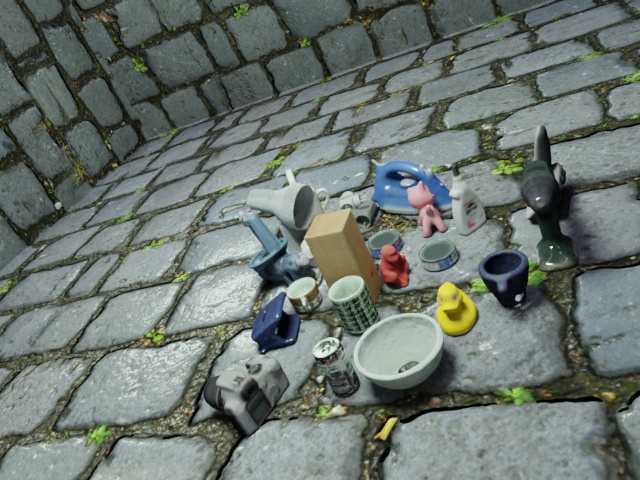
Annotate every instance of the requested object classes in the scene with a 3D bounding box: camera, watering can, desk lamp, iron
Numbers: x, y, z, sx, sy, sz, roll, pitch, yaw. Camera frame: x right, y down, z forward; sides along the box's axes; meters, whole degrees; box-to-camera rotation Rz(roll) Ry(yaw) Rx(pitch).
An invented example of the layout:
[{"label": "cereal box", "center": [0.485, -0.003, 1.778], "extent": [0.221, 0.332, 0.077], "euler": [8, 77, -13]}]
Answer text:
[{"label": "camera", "center": [-0.159, 0.288, 1.127], "extent": [0.136, 0.101, 0.143], "euler": [0, 37, 40]}, {"label": "watering can", "center": [-0.062, -0.110, 1.642], "extent": [0.173, 0.194, 0.100], "euler": [-33, 28, -15]}, {"label": "desk lamp", "center": [-0.094, -0.050, 1.544], "extent": [0.202, 0.214, 0.118], "euler": [-4, 34, 35]}, {"label": "iron", "center": [0.244, -0.153, 1.522], "extent": [0.257, 0.142, 0.119], "euler": [8, 42, 47]}]

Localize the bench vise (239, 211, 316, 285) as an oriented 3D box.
[{"label": "bench vise", "center": [-0.108, 0.016, 1.432], "extent": [0.206, 0.220, 0.122], "euler": [-7, 33, 32]}]

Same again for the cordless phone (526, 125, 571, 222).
[{"label": "cordless phone", "center": [0.487, -0.146, 1.260], "extent": [0.094, 0.185, 0.148], "euler": [-9, 31, 28]}]

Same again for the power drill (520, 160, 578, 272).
[{"label": "power drill", "center": [0.437, -0.048, 1.104], "extent": [0.075, 0.209, 0.230], "euler": [-13, 30, 22]}]

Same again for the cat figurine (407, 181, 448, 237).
[{"label": "cat figurine", "center": [0.259, -0.087, 1.420], "extent": [0.067, 0.118, 0.127], "euler": [-22, 28, 7]}]

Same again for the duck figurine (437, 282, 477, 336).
[{"label": "duck figurine", "center": [0.253, 0.119, 1.097], "extent": [0.077, 0.086, 0.104], "euler": [-13, 30, 23]}]

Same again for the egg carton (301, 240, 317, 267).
[{"label": "egg carton", "center": [0.014, 0.005, 1.514], "extent": [0.107, 0.069, 0.150], "euler": [-9, 31, 28]}]

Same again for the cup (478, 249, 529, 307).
[{"label": "cup", "center": [0.350, 0.086, 1.066], "extent": [0.091, 0.095, 0.118], "euler": [-12, 30, 25]}]

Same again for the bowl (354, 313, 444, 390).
[{"label": "bowl", "center": [0.150, 0.213, 1.032], "extent": [0.167, 0.075, 0.167], "euler": [-20, 28, 11]}]

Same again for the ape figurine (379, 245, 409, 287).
[{"label": "ape figurine", "center": [0.162, 0.053, 1.283], "extent": [0.078, 0.092, 0.075], "euler": [-40, 31, -25]}]

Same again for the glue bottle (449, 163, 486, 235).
[{"label": "glue bottle", "center": [0.331, -0.099, 1.321], "extent": [0.078, 0.173, 0.037], "euler": [-37, 30, -21]}]

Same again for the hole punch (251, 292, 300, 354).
[{"label": "hole punch", "center": [-0.108, 0.183, 1.281], "extent": [0.101, 0.091, 0.108], "euler": [-17, 28, 15]}]
